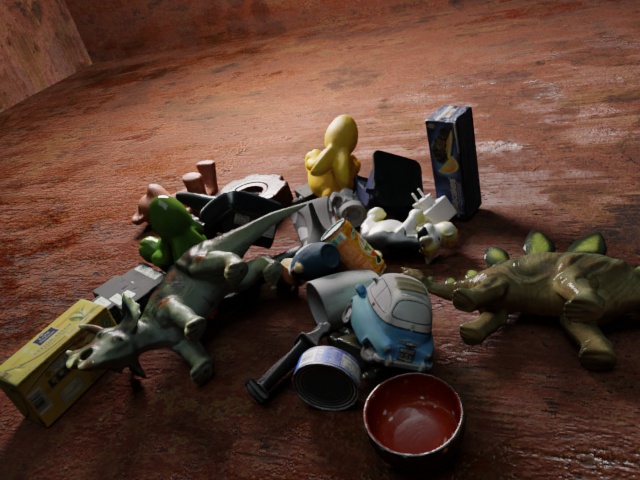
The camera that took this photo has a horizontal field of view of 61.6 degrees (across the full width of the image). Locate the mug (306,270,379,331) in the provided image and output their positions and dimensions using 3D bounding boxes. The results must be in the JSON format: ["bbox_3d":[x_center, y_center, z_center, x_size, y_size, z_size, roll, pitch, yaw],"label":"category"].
[{"bbox_3d":[0.039,0.085,0.828,0.107,0.080,0.110,-16,13,-16],"label":"mug"}]

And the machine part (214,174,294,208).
[{"bbox_3d":[-0.150,-0.088,1.180,0.179,0.055,0.179,-11,31,7],"label":"machine part"}]

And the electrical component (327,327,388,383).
[{"bbox_3d":[0.052,0.156,0.738,0.102,0.045,0.078,14,14,33],"label":"electrical component"}]

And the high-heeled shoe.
[{"bbox_3d":[-0.002,-0.003,1.008,0.086,0.145,0.249,-17,4,-1],"label":"high-heeled shoe"}]

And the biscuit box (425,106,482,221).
[{"bbox_3d":[0.238,-0.132,0.950,0.059,0.202,0.063,14,44,39],"label":"biscuit box"}]

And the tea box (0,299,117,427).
[{"bbox_3d":[-0.390,0.183,0.822,0.068,0.098,0.170,7,37,30],"label":"tea box"}]

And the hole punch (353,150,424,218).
[{"bbox_3d":[0.130,-0.093,1.025,0.142,0.092,0.116,14,58,-24],"label":"hole punch"}]

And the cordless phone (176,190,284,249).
[{"bbox_3d":[-0.175,-0.051,1.005,0.184,0.088,0.146,16,1,41],"label":"cordless phone"}]

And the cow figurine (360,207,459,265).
[{"bbox_3d":[0.145,0.000,0.913,0.168,0.068,0.098,6,43,35],"label":"cow figurine"}]

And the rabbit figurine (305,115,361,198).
[{"bbox_3d":[0.027,-0.170,1.105,0.122,0.173,0.162,20,38,2],"label":"rabbit figurine"}]

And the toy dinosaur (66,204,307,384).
[{"bbox_3d":[-0.195,0.075,0.838,0.192,0.131,0.405,19,56,33],"label":"toy dinosaur"}]

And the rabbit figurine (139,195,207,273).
[{"bbox_3d":[-0.260,0.001,0.959,0.121,0.170,0.159,-33,61,-19],"label":"rabbit figurine"}]

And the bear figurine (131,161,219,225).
[{"bbox_3d":[-0.331,-0.101,1.210,0.196,0.131,0.120,2,28,14],"label":"bear figurine"}]

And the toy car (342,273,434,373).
[{"bbox_3d":[0.097,0.097,0.698,0.109,0.102,0.162,13,18,-10],"label":"toy car"}]

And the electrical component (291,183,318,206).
[{"bbox_3d":[-0.027,-0.103,1.183,0.094,0.021,0.063,-27,34,-18],"label":"electrical component"}]

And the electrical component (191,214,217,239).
[{"bbox_3d":[-0.281,-0.017,1.132,0.119,0.047,0.075,19,45,39],"label":"electrical component"}]

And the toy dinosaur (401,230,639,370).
[{"bbox_3d":[0.340,0.063,0.708,0.472,0.104,0.198,7,35,23],"label":"toy dinosaur"}]

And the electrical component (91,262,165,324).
[{"bbox_3d":[-0.336,0.105,0.957,0.115,0.058,0.134,17,44,42],"label":"electrical component"}]

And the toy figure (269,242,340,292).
[{"bbox_3d":[-0.030,0.046,0.874,0.154,0.064,0.058,-26,53,47],"label":"toy figure"}]

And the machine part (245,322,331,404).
[{"bbox_3d":[-0.042,0.165,0.742,0.139,0.039,0.084,-40,-1,-21],"label":"machine part"}]
